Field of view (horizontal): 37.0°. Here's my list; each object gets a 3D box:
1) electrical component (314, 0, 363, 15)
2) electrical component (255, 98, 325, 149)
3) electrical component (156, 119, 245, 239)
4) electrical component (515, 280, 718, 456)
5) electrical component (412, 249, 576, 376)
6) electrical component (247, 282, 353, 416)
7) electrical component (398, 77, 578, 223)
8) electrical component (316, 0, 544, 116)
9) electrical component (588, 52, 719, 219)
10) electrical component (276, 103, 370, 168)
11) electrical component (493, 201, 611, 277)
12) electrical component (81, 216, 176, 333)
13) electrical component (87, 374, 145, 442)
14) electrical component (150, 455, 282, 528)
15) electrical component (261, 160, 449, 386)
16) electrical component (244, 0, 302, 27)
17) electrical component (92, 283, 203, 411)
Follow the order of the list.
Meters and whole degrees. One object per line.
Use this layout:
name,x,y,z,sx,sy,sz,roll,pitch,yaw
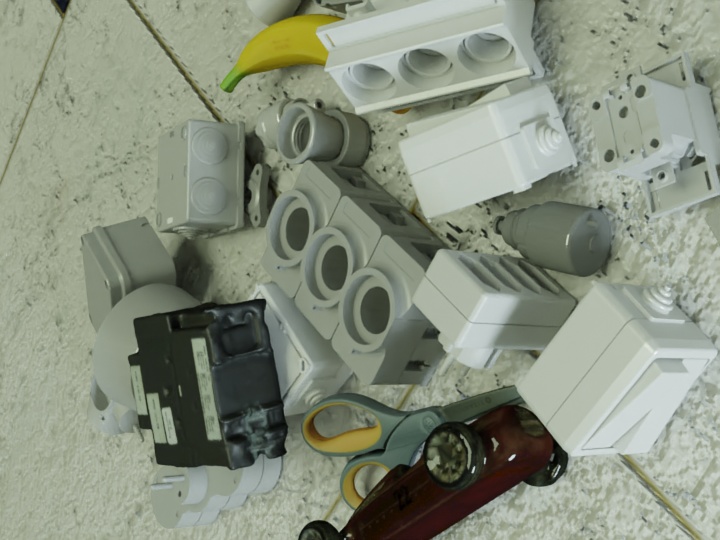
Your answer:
electrical component,0.018,-0.233,0.746,0.078,0.057,0.113,8,92,48
electrical component,-0.051,-0.116,0.829,0.061,0.035,0.035,-19,72,43
electrical component,-0.134,-0.075,0.891,0.100,0.048,0.099,-9,79,62
electrical component,0.143,0.051,0.576,0.061,0.062,0.096,54,124,37
electrical component,0.071,0.034,0.641,0.047,0.083,0.075,48,120,39
electrical component,-0.044,0.061,0.789,0.096,0.061,0.061,55,127,27
electrical component,0.080,-0.075,0.646,0.096,0.062,0.061,-17,96,46
electrical component,0.046,-0.147,0.678,0.121,0.078,0.063,-8,52,29
electrical component,0.157,-0.073,0.571,0.042,0.064,0.081,-24,69,45
electrical component,-0.026,-0.096,0.783,0.045,0.055,0.045,-6,83,48
electrical component,0.111,-0.021,0.634,0.078,0.040,0.040,15,98,48
electrical component,-0.200,0.020,0.933,0.078,0.057,0.113,52,148,38
electrical component,-0.208,0.120,0.973,0.079,0.044,0.077,53,123,37
electrical component,-0.131,0.168,0.861,0.138,0.074,0.052,-36,61,40
electrical component,0.000,0.000,0.740,0.150,0.062,0.089,46,119,40
electrical component,-0.055,-0.225,0.839,0.065,0.044,0.044,-38,60,34
electrical component,-0.155,0.071,0.876,0.060,0.108,0.108,23,103,40
